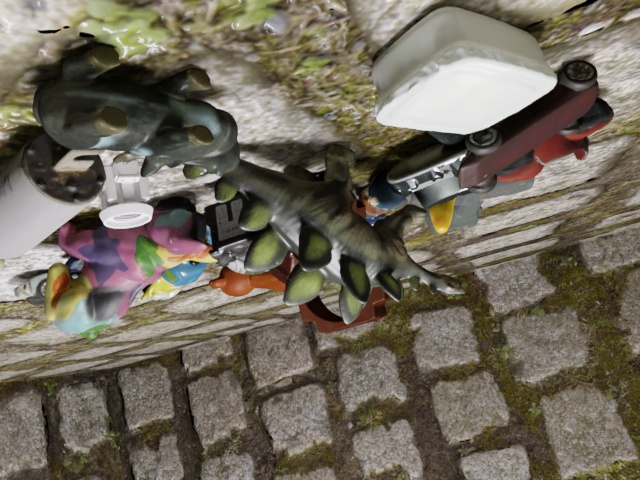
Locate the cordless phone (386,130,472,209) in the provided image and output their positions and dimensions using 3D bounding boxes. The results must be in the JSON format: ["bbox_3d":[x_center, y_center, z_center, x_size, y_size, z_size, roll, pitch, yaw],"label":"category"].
[{"bbox_3d":[0.133,-0.118,0.680,0.147,0.089,0.184,-20,154,33],"label":"cordless phone"}]

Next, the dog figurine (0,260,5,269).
[{"bbox_3d":[-0.412,0.002,0.568,0.190,0.121,0.172,-42,177,36],"label":"dog figurine"}]

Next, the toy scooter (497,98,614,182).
[{"bbox_3d":[0.330,-0.136,0.778,0.184,0.075,0.135,-26,164,29],"label":"toy scooter"}]

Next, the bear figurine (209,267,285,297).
[{"bbox_3d":[-0.120,0.054,1.098,0.196,0.132,0.120,2,171,19],"label":"bear figurine"}]

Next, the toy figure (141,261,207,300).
[{"bbox_3d":[-0.255,0.044,0.933,0.082,0.089,0.180,8,148,-41],"label":"toy figure"}]

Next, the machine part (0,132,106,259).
[{"bbox_3d":[-0.290,-0.040,0.538,0.243,0.079,0.079,-22,164,38],"label":"machine part"}]

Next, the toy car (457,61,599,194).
[{"bbox_3d":[0.237,-0.130,0.624,0.202,0.053,0.089,-33,150,-6],"label":"toy car"}]

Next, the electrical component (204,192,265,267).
[{"bbox_3d":[-0.107,-0.030,0.699,0.075,0.119,0.047,-14,150,10],"label":"electrical component"}]

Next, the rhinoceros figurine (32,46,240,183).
[{"bbox_3d":[-0.141,-0.094,0.466,0.112,0.073,0.190,-24,163,35],"label":"rhinoceros figurine"}]

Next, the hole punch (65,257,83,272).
[{"bbox_3d":[-0.338,0.042,0.865,0.142,0.092,0.116,-31,-171,46],"label":"hole punch"}]

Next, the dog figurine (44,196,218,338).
[{"bbox_3d":[-0.240,0.037,0.721,0.219,0.191,0.108,-1,164,14],"label":"dog figurine"}]

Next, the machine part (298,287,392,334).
[{"bbox_3d":[0.048,0.086,1.147,0.202,0.201,0.087,-20,168,26],"label":"machine part"}]

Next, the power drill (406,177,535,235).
[{"bbox_3d":[0.242,-0.077,0.951,0.232,0.086,0.207,-15,160,-6],"label":"power drill"}]

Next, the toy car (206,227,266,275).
[{"bbox_3d":[-0.107,0.003,0.858,0.162,0.103,0.109,-10,166,-22],"label":"toy car"}]

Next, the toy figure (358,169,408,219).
[{"bbox_3d":[0.097,-0.070,0.854,0.064,0.058,0.154,-3,169,-17],"label":"toy figure"}]

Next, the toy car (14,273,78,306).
[{"bbox_3d":[-0.437,0.082,0.967,0.201,0.056,0.073,1,168,-44],"label":"toy car"}]

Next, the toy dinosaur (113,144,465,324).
[{"bbox_3d":[-0.003,-0.020,0.654,0.471,0.198,0.105,27,137,-19],"label":"toy dinosaur"}]

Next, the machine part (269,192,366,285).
[{"bbox_3d":[-0.002,-0.003,0.830,0.179,0.056,0.179,-34,145,-29],"label":"machine part"}]

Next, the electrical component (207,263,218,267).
[{"bbox_3d":[-0.167,0.018,0.983,0.102,0.045,0.078,-18,165,19],"label":"electrical component"}]

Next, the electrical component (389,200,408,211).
[{"bbox_3d":[0.125,-0.068,0.964,0.063,0.021,0.094,-12,168,-5],"label":"electrical component"}]
